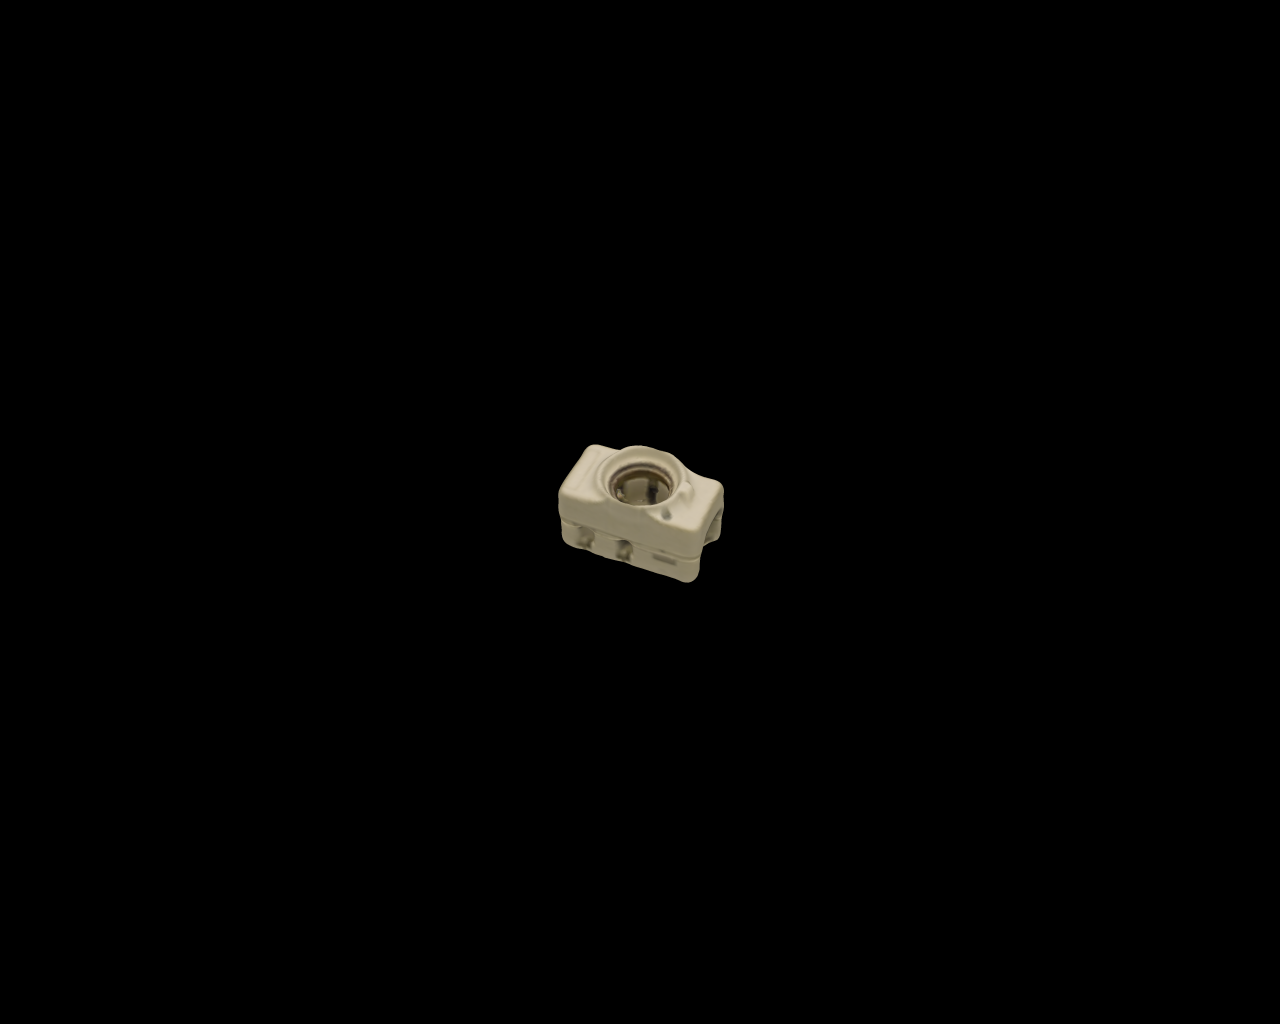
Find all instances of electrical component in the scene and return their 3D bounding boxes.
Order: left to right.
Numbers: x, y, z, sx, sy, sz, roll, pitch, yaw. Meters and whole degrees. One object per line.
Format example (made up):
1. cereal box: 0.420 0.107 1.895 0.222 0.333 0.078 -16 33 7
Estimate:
1. electrical component: 0.001 -0.003 0.650 0.089 0.055 0.050 17 48 16
